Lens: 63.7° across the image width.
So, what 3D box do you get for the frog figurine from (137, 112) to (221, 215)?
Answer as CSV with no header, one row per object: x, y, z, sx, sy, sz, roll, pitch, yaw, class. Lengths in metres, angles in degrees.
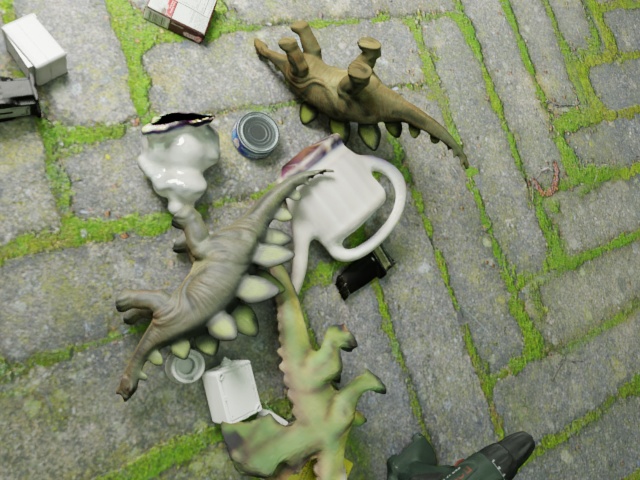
-0.229,-0.128,0.859,0.139,0.124,0.156,-25,125,-36,frog figurine

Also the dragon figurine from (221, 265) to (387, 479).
-0.040,0.249,0.789,0.246,0.120,0.411,-32,85,-38,dragon figurine

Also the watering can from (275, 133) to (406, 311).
0.003,-0.047,0.930,0.351,0.103,0.224,-41,92,-17,watering can
